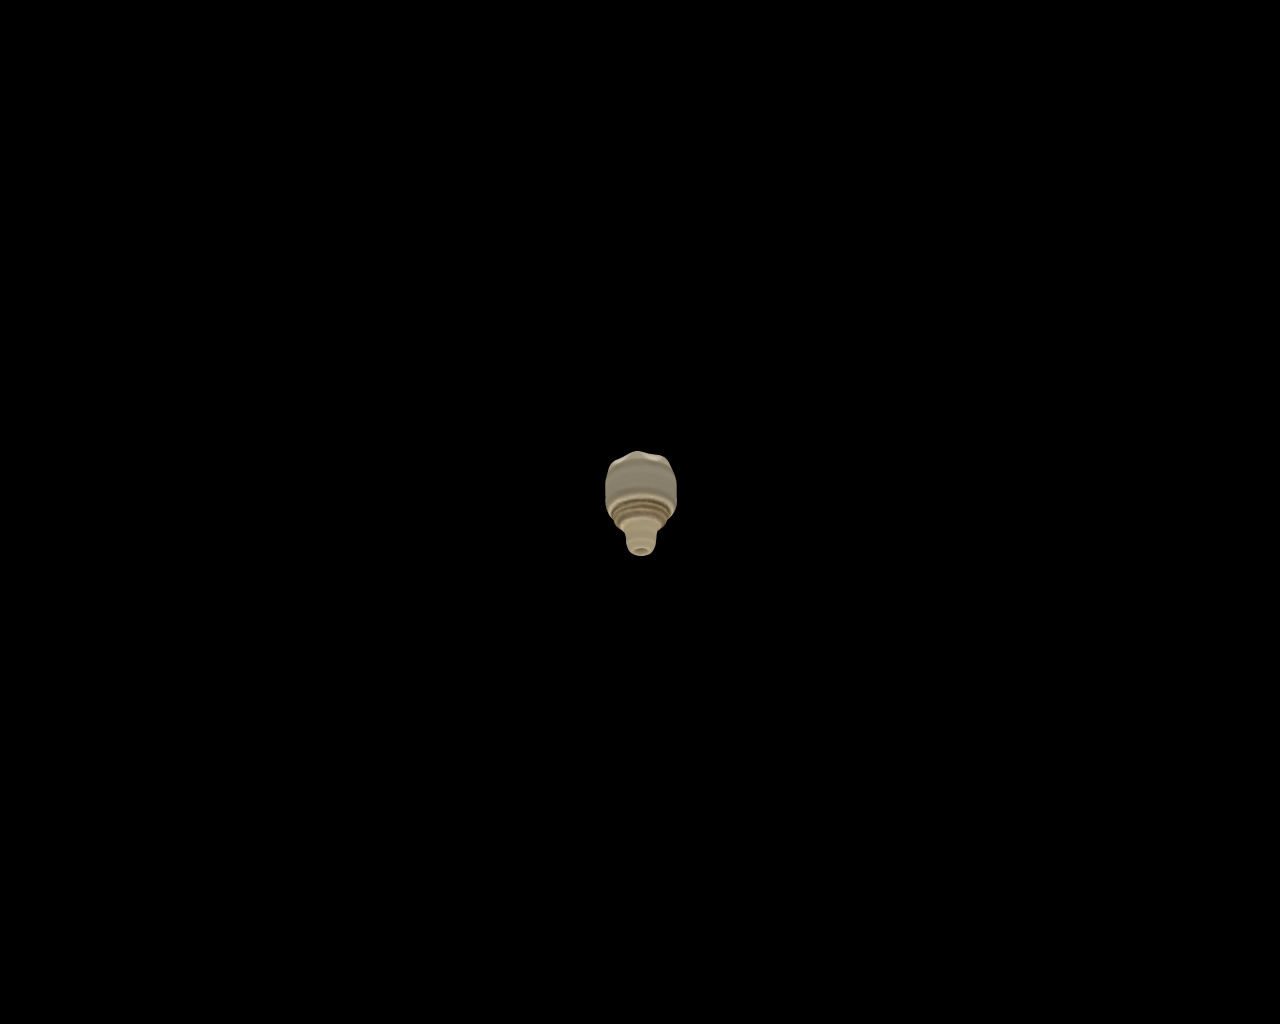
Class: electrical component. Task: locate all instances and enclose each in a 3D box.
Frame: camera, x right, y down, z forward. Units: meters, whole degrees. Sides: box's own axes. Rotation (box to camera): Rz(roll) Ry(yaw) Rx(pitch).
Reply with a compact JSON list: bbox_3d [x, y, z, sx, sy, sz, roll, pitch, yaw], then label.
[{"bbox_3d":[0.001,-0.003,0.650,0.043,0.062,0.043,0,-29,0],"label":"electrical component"}]
